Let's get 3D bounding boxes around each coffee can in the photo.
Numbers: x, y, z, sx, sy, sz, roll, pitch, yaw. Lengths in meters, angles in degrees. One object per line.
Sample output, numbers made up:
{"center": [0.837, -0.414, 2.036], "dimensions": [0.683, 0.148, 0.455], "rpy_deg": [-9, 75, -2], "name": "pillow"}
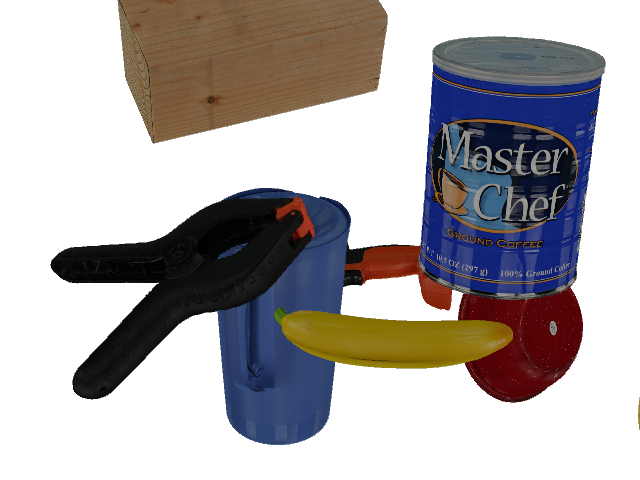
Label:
{"center": [0.116, -0.048, 0.666], "dimensions": [0.103, 0.140, 0.103], "rpy_deg": [1, 22, -1], "name": "coffee can"}

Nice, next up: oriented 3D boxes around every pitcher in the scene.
{"center": [-0.045, 0.083, 1.048], "dimensions": [0.149, 0.243, 0.145], "rpy_deg": [-12, 31, -24], "name": "pitcher"}

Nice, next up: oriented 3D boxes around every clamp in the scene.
{"center": [-0.084, 0.028, 0.645], "dimensions": [0.171, 0.120, 0.039], "rpy_deg": [-20, -39, 8], "name": "clamp"}

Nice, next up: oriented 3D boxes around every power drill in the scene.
{"center": [0.054, 0.042, 1.204], "dimensions": [0.188, 0.057, 0.184], "rpy_deg": [1, 29, 10], "name": "power drill"}

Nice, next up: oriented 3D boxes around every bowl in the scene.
{"center": [0.220, 0.090, 1.106], "dimensions": [0.161, 0.162, 0.055], "rpy_deg": [0, -2, -34], "name": "bowl"}

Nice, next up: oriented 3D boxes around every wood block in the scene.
{"center": [-0.057, -0.164, 0.909], "dimensions": [0.205, 0.090, 0.091], "rpy_deg": [-15, -35, -16], "name": "wood block"}

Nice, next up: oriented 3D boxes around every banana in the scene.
{"center": [0.052, 0.074, 0.847], "dimensions": [0.198, 0.037, 0.069], "rpy_deg": [6, 28, 10], "name": "banana"}

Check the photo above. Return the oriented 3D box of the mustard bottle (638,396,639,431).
{"center": [0.209, 0.099, 0.528], "dimensions": [0.096, 0.058, 0.191], "rpy_deg": [3, 39, 9], "name": "mustard bottle"}
